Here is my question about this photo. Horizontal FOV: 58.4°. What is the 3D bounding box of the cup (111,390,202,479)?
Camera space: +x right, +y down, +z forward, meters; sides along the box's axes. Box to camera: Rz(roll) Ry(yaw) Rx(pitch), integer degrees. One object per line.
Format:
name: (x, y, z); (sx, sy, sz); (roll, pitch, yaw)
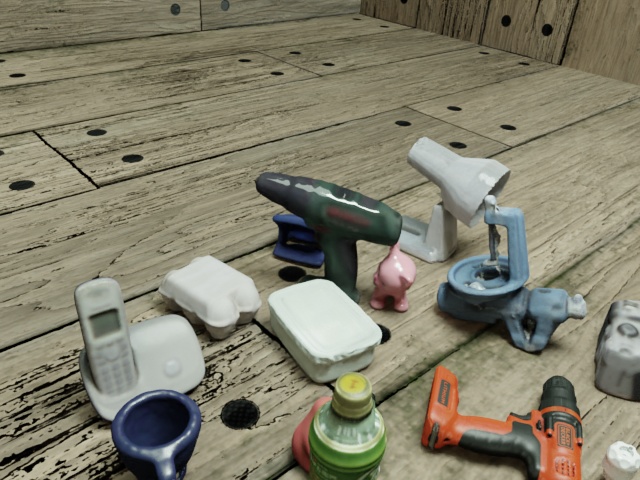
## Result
cup: (-0.168, 0.233, 0.612); (0.092, 0.095, 0.117); (-10, 34, -21)

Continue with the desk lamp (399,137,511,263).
desk lamp: (0.221, -0.068, 1.034); (0.202, 0.214, 0.118); (24, 37, 30)

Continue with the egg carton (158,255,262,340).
egg carton: (-0.167, 0.085, 0.877); (0.149, 0.069, 0.107); (24, 37, 30)

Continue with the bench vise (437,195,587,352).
bench vise: (0.291, 0.043, 0.854); (0.207, 0.220, 0.121); (9, 32, 8)

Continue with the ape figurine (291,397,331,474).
ape figurine: (0.006, 0.220, 0.656); (0.076, 0.092, 0.078); (15, 33, 17)

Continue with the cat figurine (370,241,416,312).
cat figurine: (0.120, 0.050, 0.921); (0.067, 0.118, 0.128); (7, 32, 4)

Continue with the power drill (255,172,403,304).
power drill: (0.008, 0.003, 0.897); (0.229, 0.208, 0.075); (8, 32, 6)

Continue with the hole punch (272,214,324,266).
hole punch: (-0.028, -0.018, 1.040); (0.108, 0.091, 0.101); (13, 33, 14)

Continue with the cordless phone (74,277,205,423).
cordless phone: (-0.222, 0.119, 0.704); (0.148, 0.185, 0.093); (-21, 39, -34)

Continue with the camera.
camera: (0.472, 0.154, 0.810); (0.136, 0.101, 0.143); (17, 34, 20)
